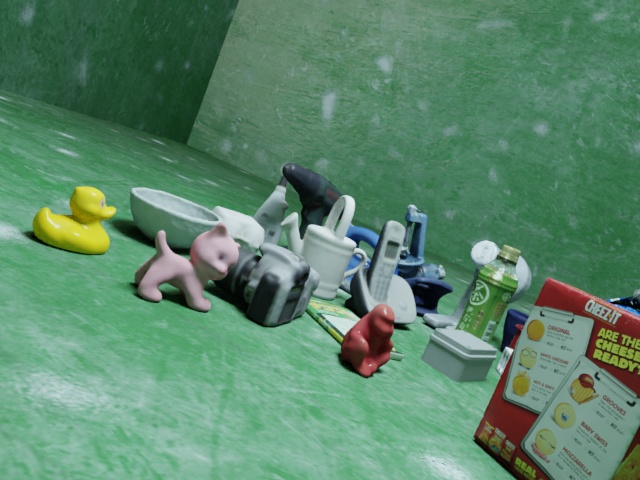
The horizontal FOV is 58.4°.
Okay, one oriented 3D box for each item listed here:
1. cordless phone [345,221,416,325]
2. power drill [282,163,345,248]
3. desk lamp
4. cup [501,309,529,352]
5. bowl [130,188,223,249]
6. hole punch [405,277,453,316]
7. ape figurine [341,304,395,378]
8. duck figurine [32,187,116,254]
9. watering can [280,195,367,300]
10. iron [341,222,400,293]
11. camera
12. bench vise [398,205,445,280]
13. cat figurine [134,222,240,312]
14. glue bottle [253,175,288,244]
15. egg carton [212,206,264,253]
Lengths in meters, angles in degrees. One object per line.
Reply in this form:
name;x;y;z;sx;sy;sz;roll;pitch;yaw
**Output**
cordless phone;0.139;0.063;1.071;0.148;0.185;0.093;15;10;-43
power drill;-0.030;-0.053;1.306;0.075;0.208;0.230;29;10;41
desk lamp;0.349;0.110;1.234;0.117;0.213;0.204;28;10;40
cup;0.440;0.213;1.224;0.117;0.095;0.092;28;9;35
bowl;-0.259;-0.029;1.003;0.167;0.075;0.167;22;8;-3
hole punch;0.228;0.118;1.300;0.109;0.091;0.100;18;9;-29
ape figurine;0.071;0.130;0.773;0.078;0.092;0.076;18;9;-29
duck figurine;-0.331;-0.033;0.786;0.105;0.086;0.077;15;10;-42
watering can;0.010;0.004;1.082;0.173;0.194;0.100;17;9;-36
iron;0.103;0.047;1.247;0.119;0.141;0.257;15;10;-43
camera;-0.083;0.050;0.851;0.136;0.101;0.143;25;8;18
bench vise;0.221;0.032;1.391;0.208;0.220;0.121;14;11;-45
cat figurine;-0.162;0.025;0.744;0.128;0.118;0.067;17;9;-34
glue bottle;-0.109;-0.069;1.332;0.078;0.173;0.037;23;8;4
egg carton;-0.174;-0.016;1.167;0.107;0.069;0.150;18;8;-26
